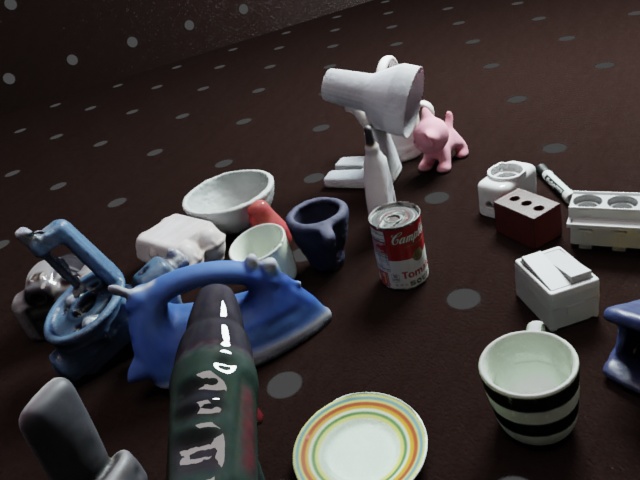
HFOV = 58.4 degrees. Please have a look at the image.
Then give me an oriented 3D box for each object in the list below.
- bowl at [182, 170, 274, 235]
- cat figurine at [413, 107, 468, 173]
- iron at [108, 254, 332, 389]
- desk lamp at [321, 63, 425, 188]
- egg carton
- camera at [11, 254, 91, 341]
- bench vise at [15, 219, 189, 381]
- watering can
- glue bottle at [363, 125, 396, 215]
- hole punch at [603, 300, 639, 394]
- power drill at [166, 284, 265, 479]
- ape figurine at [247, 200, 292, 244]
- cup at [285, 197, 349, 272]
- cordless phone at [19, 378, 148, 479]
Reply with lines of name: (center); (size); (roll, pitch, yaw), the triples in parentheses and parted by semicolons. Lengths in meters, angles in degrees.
bowl: (-0.154, -0.058, 1.017); (0.167, 0.075, 0.167); (-10, 30, 7)
cat figurine: (0.212, -0.188, 1.037); (0.067, 0.118, 0.128); (12, 39, 37)
iron: (-0.122, 0.080, 0.708); (0.258, 0.142, 0.118); (-17, 30, -5)
desk lamp: (0.091, -0.204, 1.019); (0.202, 0.214, 0.118); (2, 34, 26)
egg carton: (-0.230, 0.011, 0.939); (0.149, 0.069, 0.107); (12, 39, 37)
camera: (-0.382, 0.067, 0.881); (0.143, 0.101, 0.136); (-14, 30, 0)
bench vise: (-0.285, 0.049, 0.749); (0.121, 0.220, 0.208); (10, 38, 35)
watering can: (0.131, -0.256, 1.107); (0.172, 0.194, 0.101); (-7, 31, 12)
glue bottle: (0.088, -0.095, 0.878); (0.037, 0.173, 0.078); (-4, 32, 18)
hole punch: (0.335, 0.093, 0.543); (0.101, 0.091, 0.108); (-31, 34, -27)
power drill: (-0.066, 0.175, 0.459); (0.075, 0.209, 0.229); (-14, 30, 1)
ape figurine: (-0.089, -0.023, 0.914); (0.076, 0.092, 0.078); (-8, 31, 11)
cup: (0.008, 0.003, 0.828); (0.092, 0.095, 0.117); (-19, 31, -7)
cordless phone: (-0.224, 0.218, 0.477); (0.094, 0.185, 0.148); (-1, 33, 22)
